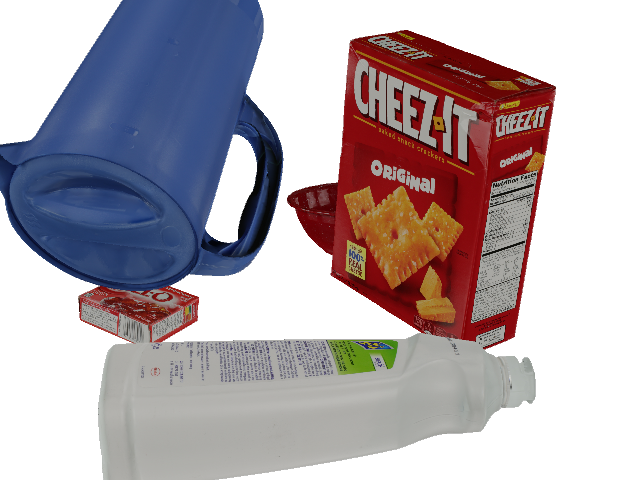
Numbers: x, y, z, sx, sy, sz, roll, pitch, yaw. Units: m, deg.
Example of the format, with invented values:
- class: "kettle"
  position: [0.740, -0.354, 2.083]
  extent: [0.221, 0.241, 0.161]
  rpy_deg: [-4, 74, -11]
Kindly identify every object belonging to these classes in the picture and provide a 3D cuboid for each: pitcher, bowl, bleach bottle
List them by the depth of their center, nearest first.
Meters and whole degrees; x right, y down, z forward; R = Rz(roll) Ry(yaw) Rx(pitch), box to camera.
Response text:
- class: "bleach bottle"
  position: [0.002, 0.094, 0.622]
  extent: [0.250, 0.068, 0.102]
  rpy_deg: [-3, 19, -6]
- class: "pitcher"
  position: [-0.109, -0.089, 0.765]
  extent: [0.145, 0.242, 0.149]
  rpy_deg: [-6, -44, 25]
- class: "bowl"
  position: [0.047, -0.019, 1.075]
  extent: [0.162, 0.055, 0.162]
  rpy_deg: [-2, 14, 0]

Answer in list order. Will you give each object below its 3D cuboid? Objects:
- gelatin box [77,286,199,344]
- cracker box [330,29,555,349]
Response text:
- class: "gelatin box"
  position: [-0.172, 0.064, 1.008]
  extent: [0.089, 0.030, 0.073]
  rpy_deg: [19, 27, 28]
- class: "cracker box"
  position: [0.087, -0.039, 0.842]
  extent: [0.071, 0.214, 0.164]
  rpy_deg: [-17, 34, -35]
